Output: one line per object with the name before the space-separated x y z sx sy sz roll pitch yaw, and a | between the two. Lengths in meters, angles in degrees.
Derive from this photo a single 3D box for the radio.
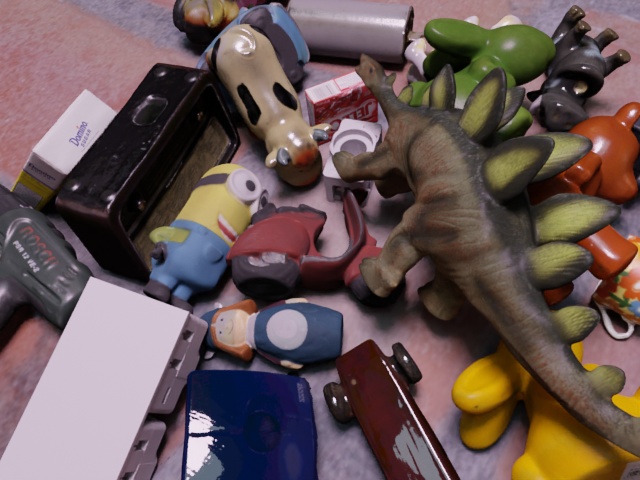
radio | -0.180 -0.081 0.601 0.073 0.131 0.229 13 59 17

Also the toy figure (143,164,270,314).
toy figure | -0.125 -0.008 0.580 0.089 0.082 0.180 22 65 21

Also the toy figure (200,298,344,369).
toy figure | -0.054 0.087 0.524 0.155 0.057 0.064 1 45 9

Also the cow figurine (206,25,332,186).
cow figurine | -0.054 -0.152 0.619 0.085 0.194 0.127 -30 14 -6

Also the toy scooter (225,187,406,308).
toy scooter | -0.001 -0.002 0.561 0.184 0.075 0.135 5 60 -1

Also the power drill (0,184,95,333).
power drill | -0.363 0.054 0.568 0.232 0.086 0.207 32 60 17

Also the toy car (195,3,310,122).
toy car | -0.102 -0.236 0.721 0.161 0.109 0.103 -43 36 -5

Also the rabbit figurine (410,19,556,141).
rabbit figurine | 0.181 -0.176 0.606 0.159 0.121 0.170 39 79 17

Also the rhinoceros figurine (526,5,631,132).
rhinoceros figurine | 0.297 -0.199 0.640 0.073 0.112 0.190 32 47 -8

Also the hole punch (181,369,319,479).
hole punch | -0.060 0.170 0.455 0.116 0.092 0.142 -5 54 -1

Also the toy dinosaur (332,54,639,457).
toy dinosaur | 0.125 -0.021 0.450 0.105 0.198 0.472 7 49 -36

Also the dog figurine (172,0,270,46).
dog figurine | -0.115 -0.363 0.796 0.192 0.108 0.219 1 62 3

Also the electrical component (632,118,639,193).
electrical component | 0.354 -0.100 0.590 0.048 0.074 0.119 36 71 24

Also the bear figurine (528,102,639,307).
bear figurine | 0.261 -0.042 0.527 0.196 0.120 0.132 -28 76 -29

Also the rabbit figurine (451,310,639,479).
rabbit figurine | 0.195 0.135 0.448 0.162 0.121 0.173 -15 40 10

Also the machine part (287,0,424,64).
machine part | 0.041 -0.291 0.745 0.243 0.079 0.079 9 59 13

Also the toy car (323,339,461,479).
toy car | 0.076 0.179 0.452 0.089 0.053 0.202 -35 57 6

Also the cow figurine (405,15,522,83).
cow figurine | 0.201 -0.229 0.692 0.167 0.068 0.098 -24 63 -5
